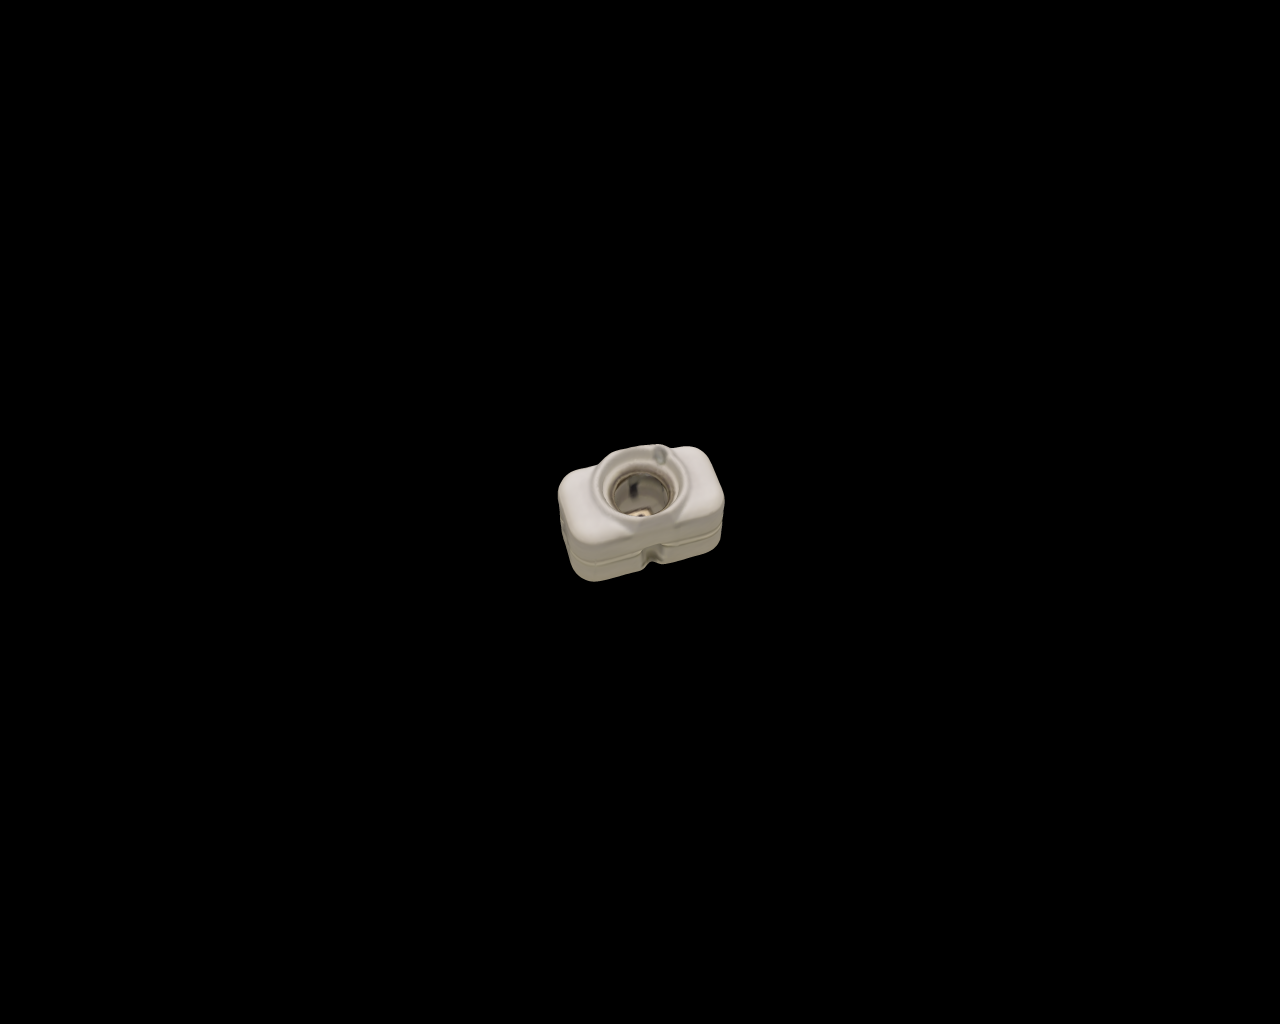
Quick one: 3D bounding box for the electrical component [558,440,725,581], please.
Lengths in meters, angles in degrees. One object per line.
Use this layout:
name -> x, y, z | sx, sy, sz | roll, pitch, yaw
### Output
electrical component -> 0.001, -0.003, 0.650 | 0.095, 0.054, 0.059 | -14, -32, -9
